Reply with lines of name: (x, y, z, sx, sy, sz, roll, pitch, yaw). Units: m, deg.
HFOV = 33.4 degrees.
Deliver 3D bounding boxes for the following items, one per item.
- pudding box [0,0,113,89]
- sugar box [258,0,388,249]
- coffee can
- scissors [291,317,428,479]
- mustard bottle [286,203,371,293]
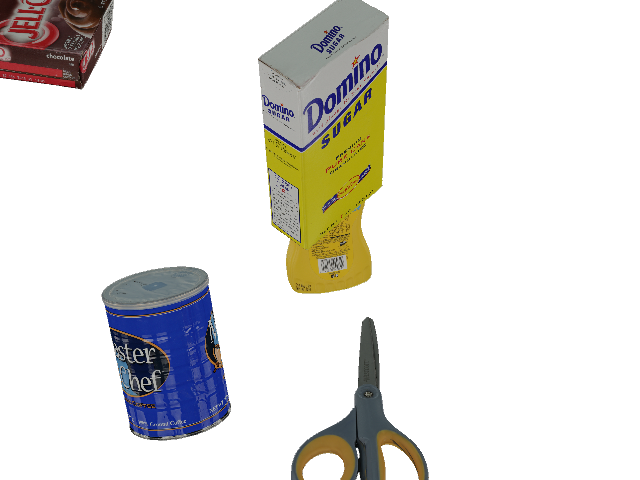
pudding box: (-0.224, -0.169, 0.870, 0.090, 0.039, 0.113, 8, 35, -1)
sugar box: (0.005, -0.081, 0.777, 0.048, 0.093, 0.176, 37, -28, 23)
coffee can: (-0.148, 0.108, 1.037, 0.103, 0.140, 0.103, -8, 16, 2)
scissors: (0.016, 0.117, 0.733, 0.096, 0.016, 0.202, -6, 32, -11)
mustard bottle: (0.003, -0.038, 1.191, 0.096, 0.192, 0.058, -9, 25, -8)
